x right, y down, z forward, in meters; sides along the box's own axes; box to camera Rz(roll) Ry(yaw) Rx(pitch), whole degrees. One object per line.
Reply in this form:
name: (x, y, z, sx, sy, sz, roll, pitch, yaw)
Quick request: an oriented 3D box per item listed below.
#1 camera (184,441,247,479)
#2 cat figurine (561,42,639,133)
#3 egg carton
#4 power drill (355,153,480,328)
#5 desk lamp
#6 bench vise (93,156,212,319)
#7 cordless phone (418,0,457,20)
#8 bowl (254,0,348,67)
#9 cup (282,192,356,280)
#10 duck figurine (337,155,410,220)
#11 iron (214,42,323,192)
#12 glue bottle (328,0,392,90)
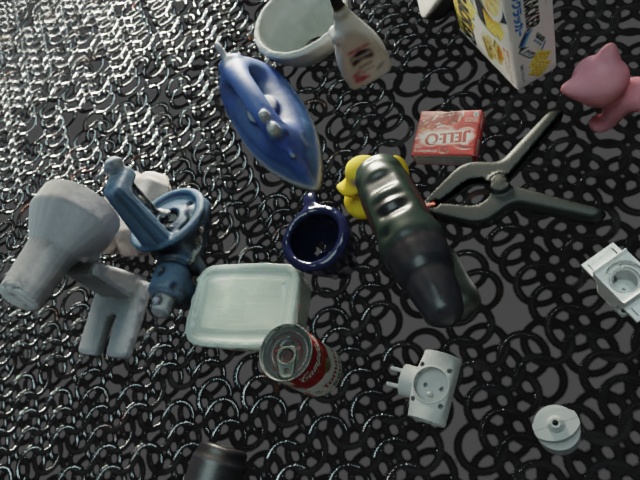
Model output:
camera: (-0.123, 0.312, 0.663, 0.142, 0.101, 0.137, 6, 68, 27)
cat figurine: (0.356, -0.184, 0.678, 0.127, 0.118, 0.067, 2, 67, 26)
egg carton: (-0.305, -0.044, 0.940, 0.107, 0.070, 0.150, 3, 67, 26)
power drill: (0.114, 0.020, 0.633, 0.075, 0.209, 0.229, -29, 57, 9)
desk lamp: (-0.343, 0.046, 0.826, 0.117, 0.214, 0.203, -2, 65, 24)
bench vise: (-0.214, -0.008, 0.790, 0.121, 0.220, 0.207, -28, 57, 10)
cordless phone: (0.170, -0.439, 0.848, 0.094, 0.186, 0.147, -14, 61, 18)
bowl: (-0.022, -0.349, 0.958, 0.167, 0.075, 0.167, -10, 62, 20)
cup: (0.007, 0.003, 0.759, 0.091, 0.095, 0.117, -20, 59, 15)
duck figurine: (0.068, -0.085, 0.780, 0.104, 0.086, 0.077, -37, 56, 4)
iron: (-0.083, -0.193, 0.868, 0.118, 0.142, 0.257, -36, 56, 5)
glue bottle: (0.047, -0.298, 0.842, 0.078, 0.174, 0.037, -30, 57, 9)
